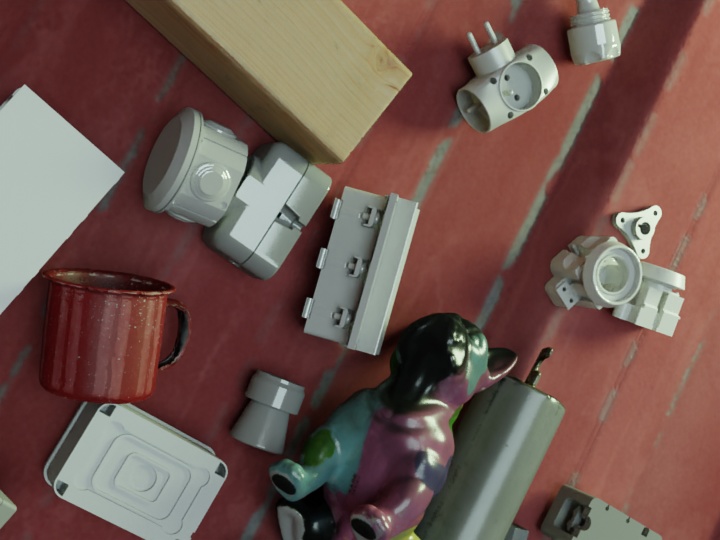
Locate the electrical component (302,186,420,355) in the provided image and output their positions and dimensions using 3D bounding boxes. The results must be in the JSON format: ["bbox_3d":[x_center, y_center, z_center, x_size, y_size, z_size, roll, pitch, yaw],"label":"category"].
[{"bbox_3d":[0.000,0.000,0.847,0.063,0.079,0.121,16,87,6],"label":"electrical component"}]

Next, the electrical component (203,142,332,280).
[{"bbox_3d":[-0.075,-0.048,0.821,0.059,0.054,0.095,36,80,-21],"label":"electrical component"}]

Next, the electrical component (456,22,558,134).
[{"bbox_3d":[0.116,-0.167,0.899,0.077,0.044,0.079,-35,106,-18],"label":"electrical component"}]

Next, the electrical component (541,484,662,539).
[{"bbox_3d":[0.214,0.236,0.964,0.089,0.056,0.050,33,81,-22],"label":"electrical component"}]

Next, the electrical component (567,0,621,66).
[{"bbox_3d":[0.201,-0.211,0.934,0.043,0.043,0.062,-16,99,-22],"label":"electrical component"}]

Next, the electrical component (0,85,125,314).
[{"bbox_3d":[-0.250,-0.040,0.741,0.089,0.062,0.150,43,77,-20],"label":"electrical component"}]

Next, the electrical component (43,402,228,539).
[{"bbox_3d":[-0.166,0.147,0.794,0.113,0.057,0.078,33,81,-22],"label":"electrical component"}]

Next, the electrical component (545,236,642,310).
[{"bbox_3d":[0.209,0.003,0.945,0.078,0.057,0.058,-40,108,-16],"label":"electrical component"}]

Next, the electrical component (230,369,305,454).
[{"bbox_3d":[-0.071,0.110,0.839,0.045,0.045,0.055,23,84,-23],"label":"electrical component"}]

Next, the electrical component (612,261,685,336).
[{"bbox_3d":[0.266,0.025,0.978,0.066,0.048,0.055,18,94,-24],"label":"electrical component"}]

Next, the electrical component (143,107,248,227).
[{"bbox_3d":[-0.122,-0.074,0.785,0.051,0.080,0.080,23,85,-28],"label":"electrical component"}]

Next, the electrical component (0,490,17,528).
[{"bbox_3d":[-0.275,0.160,0.744,0.047,0.083,0.075,-50,148,-13],"label":"electrical component"}]
